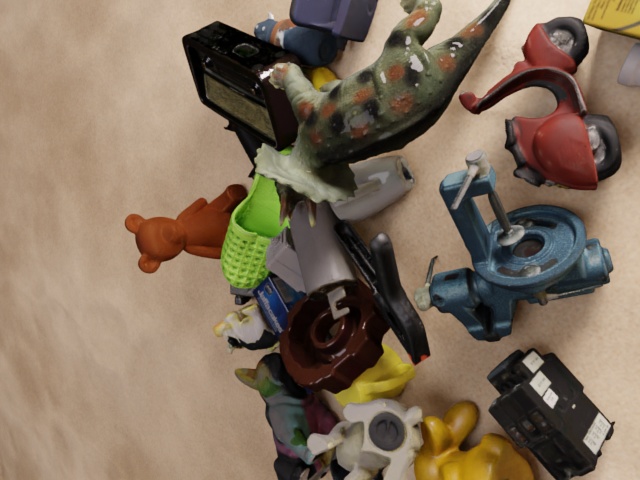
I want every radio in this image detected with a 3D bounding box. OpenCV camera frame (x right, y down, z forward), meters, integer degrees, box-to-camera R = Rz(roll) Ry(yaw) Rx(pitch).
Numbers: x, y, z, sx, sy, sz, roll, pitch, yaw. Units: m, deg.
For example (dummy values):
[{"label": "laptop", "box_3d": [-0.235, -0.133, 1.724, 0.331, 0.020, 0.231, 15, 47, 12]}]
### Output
[{"label": "radio", "box_3d": [-0.116, -0.243, 0.831, 0.230, 0.073, 0.131, 35, 151, 34]}]

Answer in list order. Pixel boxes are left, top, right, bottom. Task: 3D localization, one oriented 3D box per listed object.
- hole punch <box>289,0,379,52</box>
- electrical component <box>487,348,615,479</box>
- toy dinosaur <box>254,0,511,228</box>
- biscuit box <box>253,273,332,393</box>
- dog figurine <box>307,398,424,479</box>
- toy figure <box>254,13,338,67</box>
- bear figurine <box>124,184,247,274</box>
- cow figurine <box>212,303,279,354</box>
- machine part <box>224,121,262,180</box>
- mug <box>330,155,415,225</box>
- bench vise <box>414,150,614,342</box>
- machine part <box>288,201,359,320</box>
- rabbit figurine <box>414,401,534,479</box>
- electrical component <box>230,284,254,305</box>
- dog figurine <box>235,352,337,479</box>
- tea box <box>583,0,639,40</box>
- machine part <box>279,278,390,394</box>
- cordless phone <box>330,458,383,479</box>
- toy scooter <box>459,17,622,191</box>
[{"label": "hole punch", "box_3d": [0.038, -0.312, 0.682, 0.092, 0.116, 0.142, 31, 118, 39]}, {"label": "electrical component", "box_3d": [0.257, 0.190, 0.611, 0.134, 0.115, 0.058, 51, 125, 21]}, {"label": "toy dinosaur", "box_3d": [0.068, -0.156, 0.626, 0.405, 0.131, 0.192, -27, 61, 28]}, {"label": "biscuit box", "box_3d": [-0.034, 0.150, 0.904, 0.063, 0.059, 0.203, -43, 71, 40]}, {"label": "dog figurine", "box_3d": [0.090, 0.284, 0.777, 0.172, 0.190, 0.121, -25, 73, 17]}, {"label": "toy figure", "box_3d": [-0.041, -0.294, 0.801, 0.155, 0.064, 0.057, 30, 158, 39]}, {"label": "bear figurine", "box_3d": [-0.226, -0.020, 0.944, 0.132, 0.196, 0.120, -23, 82, 42]}, {"label": "cow figurine", "box_3d": [-0.129, 0.169, 0.995, 0.167, 0.068, 0.098, -29, 89, 44]}, {"label": "machine part", "box_3d": [-0.112, -0.151, 0.917, 0.139, 0.039, 0.084, 55, 139, 15]}, {"label": "mug", "box_3d": [0.067, -0.074, 0.730, 0.107, 0.109, 0.080, -23, 87, 32]}, {"label": "bench vise", "box_3d": [0.188, 0.006, 0.594, 0.224, 0.129, 0.240, -7, 131, 36]}, {"label": "machine part", "box_3d": [-0.002, -0.002, 0.777, 0.079, 0.079, 0.243, -36, 60, 42]}, {"label": "rabbit figurine", "box_3d": [0.182, 0.307, 0.715, 0.173, 0.122, 0.162, -22, 82, 62]}, {"label": "electrical component", "box_3d": [-0.136, 0.069, 0.992, 0.078, 0.045, 0.102, -2, 103, 14]}, {"label": "dog figurine", "box_3d": [-0.062, 0.303, 0.939, 0.219, 0.108, 0.191, 42, 129, 30]}, {"label": "tea box", "box_3d": [0.321, -0.262, 0.471, 0.098, 0.068, 0.169, 34, 123, 32]}, {"label": "machine part", "box_3d": [0.020, 0.136, 0.790, 0.179, 0.056, 0.179, -28, 40, 26]}, {"label": "cordless phone", "box_3d": [0.031, 0.445, 0.907, 0.184, 0.089, 0.146, -33, 78, 46]}, {"label": "toy scooter", "box_3d": [0.226, -0.130, 0.568, 0.135, 0.075, 0.183, -16, 87, 18]}]
